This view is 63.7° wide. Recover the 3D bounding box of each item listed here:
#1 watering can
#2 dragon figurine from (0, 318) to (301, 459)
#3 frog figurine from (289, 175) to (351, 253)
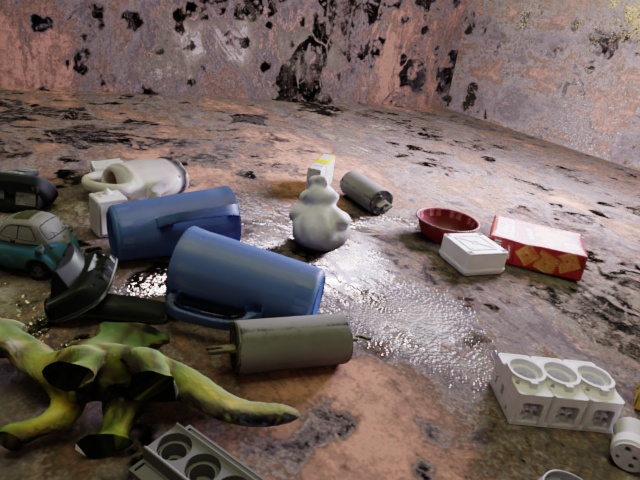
[{"bbox_3d":[-0.406,-0.130,1.214,0.349,0.102,0.226,15,23,37],"label":"watering can"},{"bbox_3d":[-0.242,0.155,0.661,0.409,0.121,0.246,11,14,-16],"label":"dragon figurine"},{"bbox_3d":[0.003,-0.057,1.128,0.138,0.156,0.124,16,25,19],"label":"frog figurine"}]
